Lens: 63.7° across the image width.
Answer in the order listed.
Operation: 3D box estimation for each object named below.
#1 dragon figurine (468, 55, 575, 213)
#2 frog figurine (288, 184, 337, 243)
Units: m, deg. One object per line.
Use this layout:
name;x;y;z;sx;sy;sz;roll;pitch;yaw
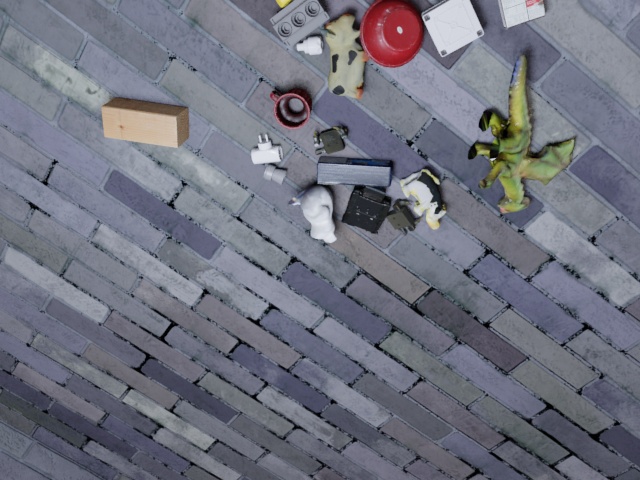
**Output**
dragon figurine;0.522;-0.237;1.292;0.242;0.125;0.401;7;122;-14
frog figurine;0.004;-0.071;1.420;0.123;0.137;0.160;-41;86;-3
